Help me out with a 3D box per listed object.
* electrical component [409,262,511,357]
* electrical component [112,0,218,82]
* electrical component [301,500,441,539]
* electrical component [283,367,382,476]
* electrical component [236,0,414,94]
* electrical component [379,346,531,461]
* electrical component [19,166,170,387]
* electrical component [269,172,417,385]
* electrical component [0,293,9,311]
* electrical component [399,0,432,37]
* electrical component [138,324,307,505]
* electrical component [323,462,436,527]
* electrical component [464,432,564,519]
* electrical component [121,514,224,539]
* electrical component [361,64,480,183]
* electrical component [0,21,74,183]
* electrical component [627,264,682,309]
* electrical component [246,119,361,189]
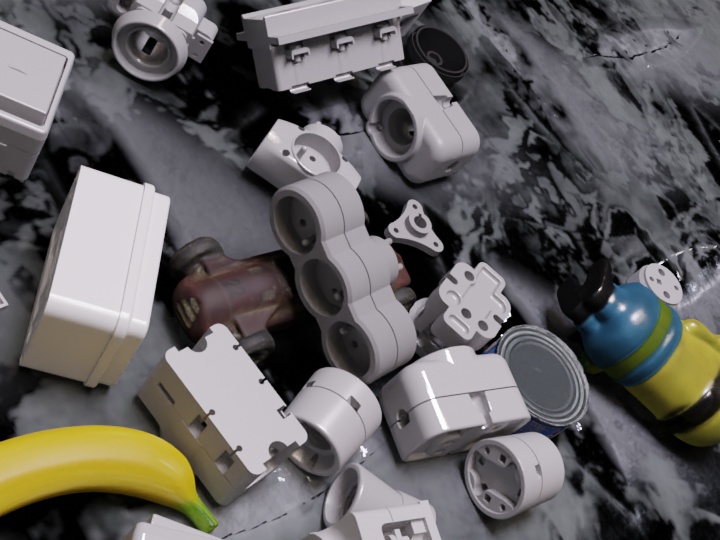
[{"bbox_3d":[0.070,0.036,0.799,0.058,0.057,0.078,41,44,-2],"label":"electrical component"},{"bbox_3d":[-0.152,-0.178,0.805,0.078,0.058,0.057,29,43,-14],"label":"electrical component"},{"bbox_3d":[0.014,0.218,0.598,0.062,0.089,0.150,1,58,-35],"label":"electrical component"},{"bbox_3d":[-0.021,0.098,0.690,0.055,0.055,0.047,43,48,0],"label":"electrical component"},{"bbox_3d":[-0.027,-0.186,0.869,0.121,0.079,0.063,-19,112,-25],"label":"electrical component"},{"bbox_3d":[0.065,0.092,0.755,0.095,0.053,0.059,-3,60,-37],"label":"electrical component"},{"bbox_3d":[-0.158,0.005,0.647,0.057,0.078,0.113,18,49,-20],"label":"electrical component"},{"bbox_3d":[0.000,0.000,0.713,0.074,0.052,0.138,-25,93,-42],"label":"electrical component"},{"bbox_3d":[-0.238,0.012,0.596,0.081,0.063,0.042,-28,76,-44],"label":"electrical component"},{"bbox_3d":[0.016,-0.263,0.988,0.089,0.055,0.050,50,44,7],"label":"electrical component"},{"bbox_3d":[-0.086,0.089,0.650,0.050,0.055,0.089,-30,78,-45],"label":"electrical component"},{"bbox_3d":[0.015,0.155,0.683,0.065,0.044,0.044,28,46,-21],"label":"electrical component"},{"bbox_3d":[0.109,0.141,0.750,0.047,0.055,0.055,-5,61,-42],"label":"electrical component"},{"bbox_3d":[-0.100,0.172,0.572,0.096,0.061,0.061,20,49,-22],"label":"electrical component"},{"bbox_3d":[0.047,-0.123,0.906,0.059,0.053,0.095,-19,70,-42],"label":"electrical component"},{"bbox_3d":[-0.228,-0.118,0.702,0.062,0.061,0.096,22,48,-20],"label":"electrical component"},{"bbox_3d":[0.245,0.026,0.931,0.045,0.055,0.045,19,49,-23],"label":"electrical component"},{"bbox_3d":[-0.037,-0.086,0.825,0.077,0.044,0.079,35,45,-9],"label":"electrical component"}]
